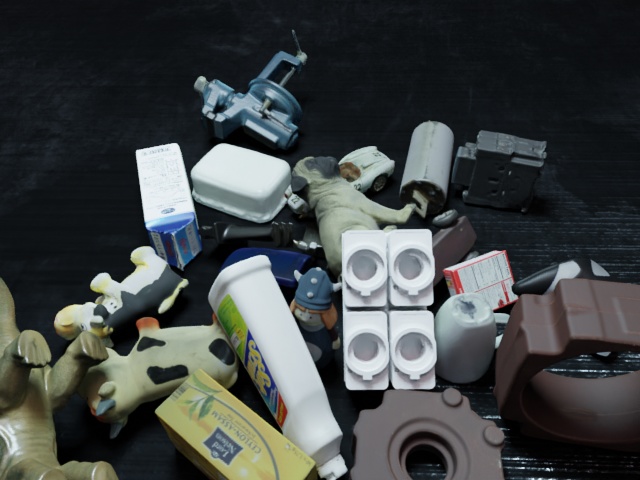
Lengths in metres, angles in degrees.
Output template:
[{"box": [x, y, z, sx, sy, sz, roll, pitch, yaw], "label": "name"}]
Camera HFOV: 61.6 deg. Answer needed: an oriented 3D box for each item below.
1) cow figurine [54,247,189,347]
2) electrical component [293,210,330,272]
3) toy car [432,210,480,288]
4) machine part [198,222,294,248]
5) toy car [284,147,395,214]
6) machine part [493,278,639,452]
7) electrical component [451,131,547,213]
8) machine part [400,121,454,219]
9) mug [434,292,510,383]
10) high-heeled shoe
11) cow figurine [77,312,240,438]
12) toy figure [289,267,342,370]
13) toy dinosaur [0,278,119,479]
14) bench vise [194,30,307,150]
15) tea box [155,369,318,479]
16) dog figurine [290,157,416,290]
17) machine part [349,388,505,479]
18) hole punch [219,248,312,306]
[{"box": [-0.265, 0.090, 0.730, 0.098, 0.068, 0.167, 34, 56, 23], "label": "cow figurine"}, {"box": [-0.001, -0.003, 0.824, 0.078, 0.045, 0.102, 11, 47, 14], "label": "electrical component"}, {"box": [0.153, 0.035, 0.757, 0.202, 0.089, 0.053, -40, 12, -32], "label": "toy car"}, {"box": [-0.107, -0.008, 0.800, 0.139, 0.084, 0.039, 2, 83, 25], "label": "machine part"}, {"box": [0.035, -0.098, 0.906, 0.202, 0.056, 0.074, -27, 51, -23], "label": "toy car"}, {"box": [0.300, 0.135, 0.571, 0.201, 0.201, 0.087, 6, 43, 8], "label": "machine part"}, {"box": [0.285, -0.111, 0.871, 0.134, 0.114, 0.058, 11, 43, 12], "label": "electrical component"}, {"box": [0.185, -0.124, 0.914, 0.079, 0.079, 0.243, 9, 47, 10], "label": "machine part"}, {"box": [0.189, 0.115, 0.661, 0.110, 0.107, 0.081, -6, 48, -1], "label": "mug"}, {"box": [0.384, 0.098, 0.692, 0.249, 0.086, 0.145, -7, 52, -4], "label": "high-heeled shoe"}, {"box": [-0.195, 0.159, 0.649, 0.195, 0.085, 0.127, -5, 43, -8], "label": "cow figurine"}, {"box": [-0.006, 0.098, 0.650, 0.064, 0.154, 0.058, -6, 43, -5], "label": "toy figure"}, {"box": [-0.327, 0.176, 0.565, 0.198, 0.105, 0.472, -38, 49, 13], "label": "toy dinosaur"}, {"box": [-0.114, -0.283, 1.034, 0.224, 0.128, 0.240, 27, 69, 16], "label": "bench vise"}, {"box": [-0.086, 0.225, 0.569, 0.170, 0.098, 0.068, 31, 55, 26], "label": "tea box"}, {"box": [0.015, -0.027, 0.770, 0.191, 0.121, 0.172, 30, 40, 12], "label": "dog figurine"}, {"box": [0.114, 0.242, 0.575, 0.179, 0.056, 0.179, -2, 47, 2], "label": "machine part"}, {"box": [-0.073, 0.050, 0.748, 0.142, 0.092, 0.116, 4, 42, 10], "label": "hole punch"}]
